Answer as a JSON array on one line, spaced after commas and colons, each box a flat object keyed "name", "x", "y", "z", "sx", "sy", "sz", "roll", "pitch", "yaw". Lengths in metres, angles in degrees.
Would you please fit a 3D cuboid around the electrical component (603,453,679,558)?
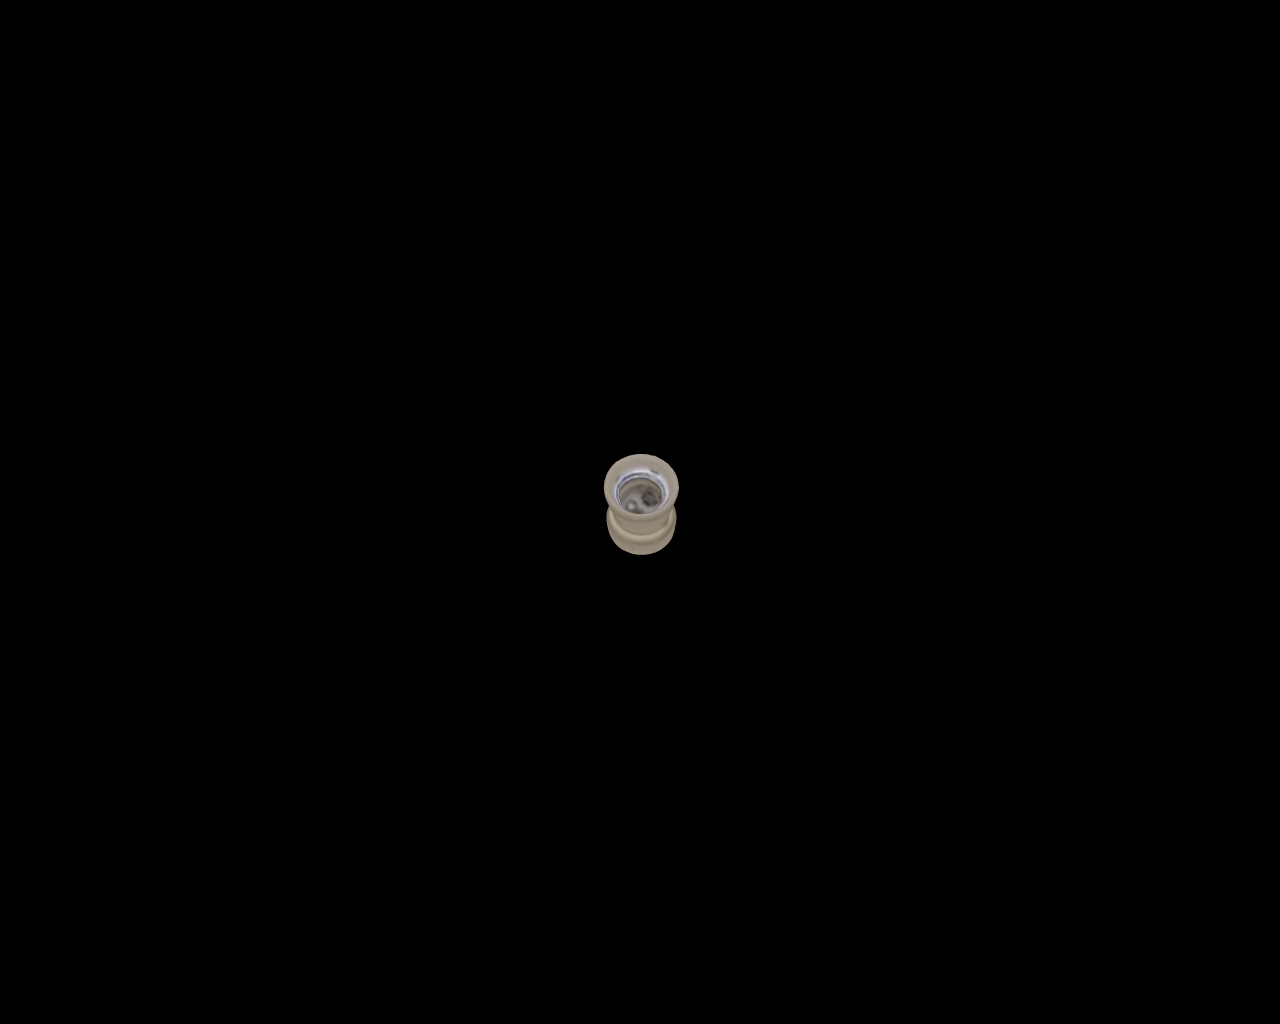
[{"name": "electrical component", "x": 0.001, "y": -0.003, "z": 0.650, "sx": 0.045, "sy": 0.045, "sz": 0.055, "roll": 0, "pitch": -30, "yaw": 0}]
